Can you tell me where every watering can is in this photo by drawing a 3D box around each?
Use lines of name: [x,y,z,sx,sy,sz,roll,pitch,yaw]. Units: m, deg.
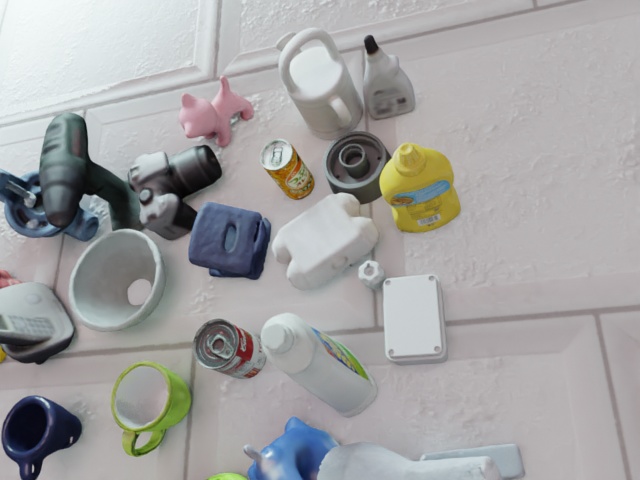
watering can: [-0.010,-0.249,0.880,0.172,0.194,0.101,31,81,26]

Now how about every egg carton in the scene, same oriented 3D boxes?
egg carton: [0.008,0.003,0.842,0.150,0.069,0.107,-35,62,2]

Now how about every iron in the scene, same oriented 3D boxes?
iron: [0.014,0.324,0.668,0.257,0.142,0.119,36,83,27]

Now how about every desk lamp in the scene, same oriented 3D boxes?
desk lamp: [0.120,0.272,0.614,0.203,0.214,0.118,-14,65,13]

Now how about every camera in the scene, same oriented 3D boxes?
camera: [-0.235,-0.096,0.945,0.136,0.101,0.143,-23,63,8]

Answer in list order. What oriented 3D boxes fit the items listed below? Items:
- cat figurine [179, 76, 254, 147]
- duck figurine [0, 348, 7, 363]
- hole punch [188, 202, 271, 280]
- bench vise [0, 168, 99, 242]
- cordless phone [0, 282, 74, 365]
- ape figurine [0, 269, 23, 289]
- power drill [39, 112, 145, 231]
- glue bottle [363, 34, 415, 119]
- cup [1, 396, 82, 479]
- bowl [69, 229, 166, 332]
cat figurine: [-0.186,-0.218,0.969,0.067,0.118,0.128,31,81,27]
duck figurine: [-0.584,0.178,0.959,0.104,0.086,0.077,-35,62,2]
hole punch: [-0.136,0.000,0.879,0.101,0.091,0.109,2,70,19]
bench vise: [-0.509,-0.070,0.959,0.207,0.220,0.121,3,70,20]
cordless phone: [-0.492,0.116,0.897,0.094,0.185,0.147,-45,62,-3]
ape figurine: [-0.569,0.078,0.991,0.076,0.092,0.077,-28,63,6]
power drill: [-0.366,-0.085,0.924,0.075,0.209,0.229,-24,63,8]
glue bottle: [0.093,-0.246,0.856,0.078,0.173,0.037,-9,66,15]
cup: [-0.400,0.294,0.845,0.091,0.095,0.117,-14,65,13]
bowl: [-0.309,0.072,0.917,0.167,0.075,0.167,-7,67,16]
